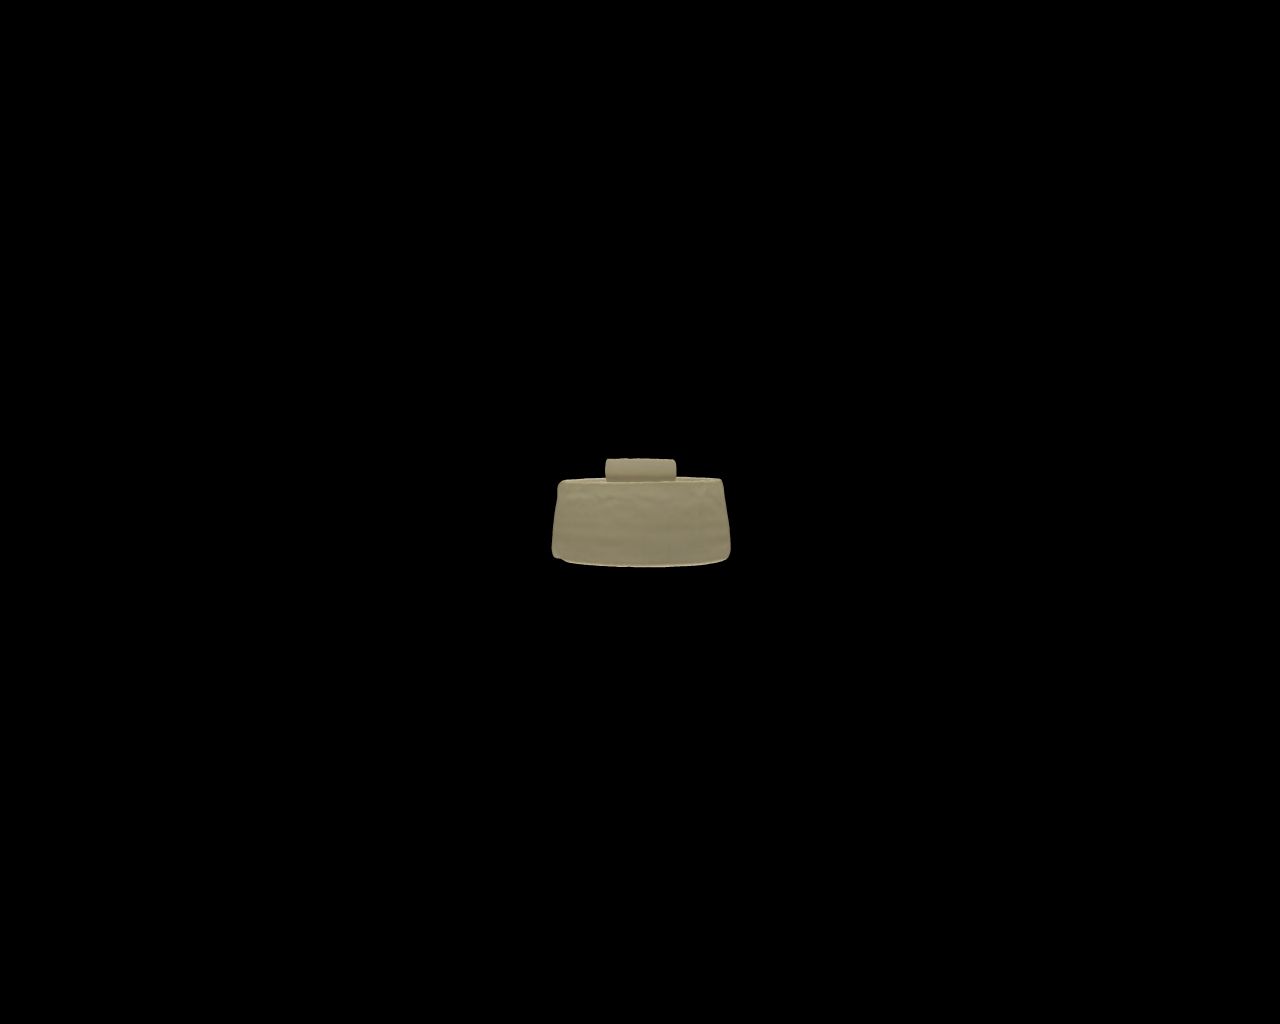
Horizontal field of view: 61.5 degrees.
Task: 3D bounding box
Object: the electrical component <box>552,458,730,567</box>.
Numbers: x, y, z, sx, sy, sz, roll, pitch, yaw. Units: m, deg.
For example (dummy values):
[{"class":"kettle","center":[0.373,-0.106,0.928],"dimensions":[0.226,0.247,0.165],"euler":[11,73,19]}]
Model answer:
[{"class":"electrical component","center":[0.001,-0.003,0.650],"dimensions":[0.108,0.060,0.108],"euler":[0,4,0]}]
